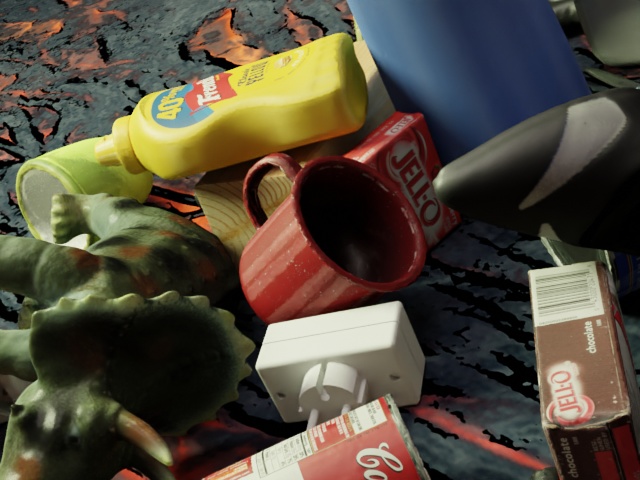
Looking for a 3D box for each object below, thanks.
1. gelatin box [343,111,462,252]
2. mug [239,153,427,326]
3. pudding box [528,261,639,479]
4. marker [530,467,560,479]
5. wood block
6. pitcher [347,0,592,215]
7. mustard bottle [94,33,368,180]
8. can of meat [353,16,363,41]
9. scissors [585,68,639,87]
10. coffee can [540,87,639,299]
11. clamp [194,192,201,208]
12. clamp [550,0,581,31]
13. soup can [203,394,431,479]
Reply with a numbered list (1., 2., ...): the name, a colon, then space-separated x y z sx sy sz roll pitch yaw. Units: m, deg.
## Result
1. gelatin box: 0.050 -0.029 0.705 0.073 0.089 0.030 -40 32 -28
2. mug: -0.004 0.001 0.645 0.093 0.117 0.082 -37 -6 -47
3. pudding box: 0.122 0.075 0.470 0.039 0.090 0.113 -12 30 17
4. marker: 0.094 0.142 0.450 0.020 0.020 0.121 -11 31 23
5. wood block: 0.003 -0.064 0.802 0.091 0.090 0.205 -4 33 31
6. pitcher: 0.086 -0.148 0.719 0.149 0.242 0.144 -10 35 32
7. mustard bottle: -0.065 -0.083 0.727 0.192 0.058 0.096 -15 31 15
8. can of meat: 0.081 -0.165 0.906 0.084 0.102 0.057 -6 4 35
9. scissors: 0.263 -0.104 0.751 0.096 0.016 0.202 -20 28 4
10. coffee can: 0.196 -0.039 0.597 0.140 0.103 0.103 -26 28 -5
11. clamp: -0.034 -0.097 0.942 0.210 0.036 0.164 -23 28 1
12. clamp: 0.221 -0.202 0.930 0.172 0.039 0.120 -16 23 21
13. soup can: 0.001 0.124 0.501 0.102 0.068 0.068 -24 28 0
